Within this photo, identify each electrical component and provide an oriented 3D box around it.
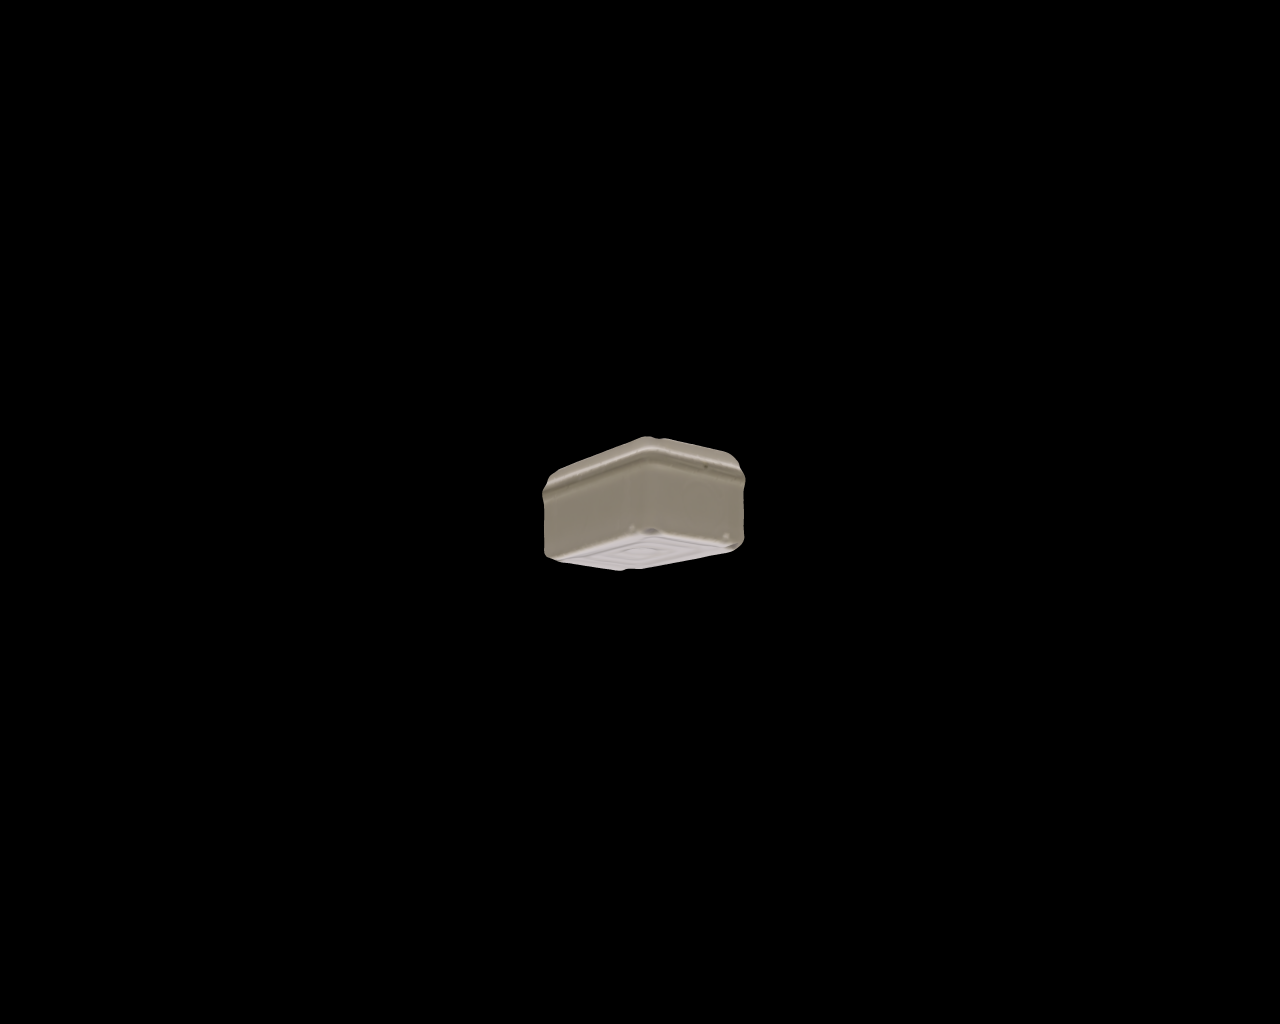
[{"bbox_3d":[0.001,-0.003,0.650,0.078,0.057,0.113,11,-17,-38],"label":"electrical component"}]
